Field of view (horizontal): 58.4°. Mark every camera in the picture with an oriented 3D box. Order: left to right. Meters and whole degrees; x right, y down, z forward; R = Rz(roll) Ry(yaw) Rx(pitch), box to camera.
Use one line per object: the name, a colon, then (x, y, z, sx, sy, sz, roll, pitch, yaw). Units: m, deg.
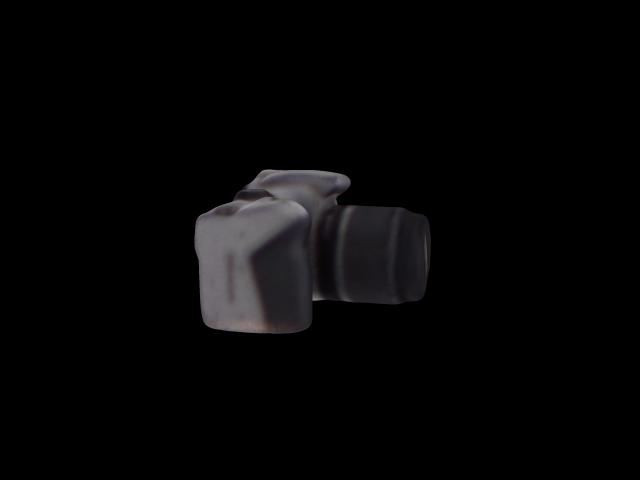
camera: (0.004, 0.001, 0.400, 0.136, 0.101, 0.143, 2, 7, 18)
